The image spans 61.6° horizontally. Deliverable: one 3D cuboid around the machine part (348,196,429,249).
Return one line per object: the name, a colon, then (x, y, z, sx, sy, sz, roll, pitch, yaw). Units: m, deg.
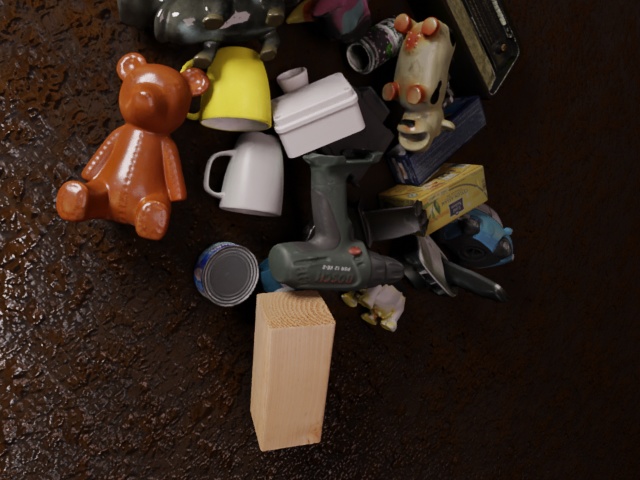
machine part: (0.099, -0.029, 0.841, 0.039, 0.139, 0.084, -44, 126, -62)

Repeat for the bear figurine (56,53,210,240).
bear figurine: (-0.197, -0.110, 0.597, 0.120, 0.132, 0.195, 16, 98, -8)

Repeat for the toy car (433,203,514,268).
toy car: (0.288, -0.019, 1.010, 0.161, 0.109, 0.103, 35, 55, -25)

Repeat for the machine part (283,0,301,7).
machine part: (-0.042, -0.394, 0.683, 0.079, 0.079, 0.243, 12, 93, -38)

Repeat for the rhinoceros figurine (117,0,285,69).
rhinoceros figurine: (-0.130, -0.261, 0.612, 0.190, 0.073, 0.112, -7, 65, -19)

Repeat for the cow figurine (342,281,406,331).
cow figurine: (0.084, 0.071, 0.886, 0.167, 0.068, 0.098, 48, 66, -37)

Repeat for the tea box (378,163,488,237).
tea box: (0.195, -0.073, 0.919, 0.170, 0.098, 0.068, -27, 115, -28)

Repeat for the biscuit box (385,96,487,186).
biscuit box: (0.204, -0.174, 0.928, 0.203, 0.059, 0.062, -40, 119, -23)

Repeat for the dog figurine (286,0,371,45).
dog figurine: (0.033, -0.381, 0.726, 0.219, 0.109, 0.191, -48, 125, -16)

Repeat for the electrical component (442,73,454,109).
electrical component: (0.193, -0.266, 0.908, 0.078, 0.045, 0.102, -46, 123, -18)

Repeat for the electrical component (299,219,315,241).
electrical component: (-0.002, -0.003, 0.834, 0.063, 0.021, 0.094, 36, 78, -36)

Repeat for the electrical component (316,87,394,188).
electrical component: (0.047, -0.164, 0.814, 0.114, 0.058, 0.134, 41, 75, -38)

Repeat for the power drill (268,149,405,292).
power drill: (0.038, -0.026, 0.764, 0.232, 0.086, 0.207, -6, 112, -33)

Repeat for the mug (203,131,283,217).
mug: (-0.098, -0.090, 0.714, 0.109, 0.081, 0.107, 10, 85, -23)

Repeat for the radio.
radio: (0.255, -0.363, 0.915, 0.131, 0.073, 0.229, -51, 125, -16)

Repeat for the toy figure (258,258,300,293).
toy figure: (-0.039, 0.091, 0.805, 0.154, 0.064, 0.058, 57, 43, -27)

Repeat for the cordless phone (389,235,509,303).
cordless phone: (0.221, 0.050, 0.912, 0.089, 0.184, 0.146, -53, 126, -10)

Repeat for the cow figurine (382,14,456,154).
cow figurine: (0.157, -0.230, 0.819, 0.127, 0.086, 0.194, -9, 112, -48)
